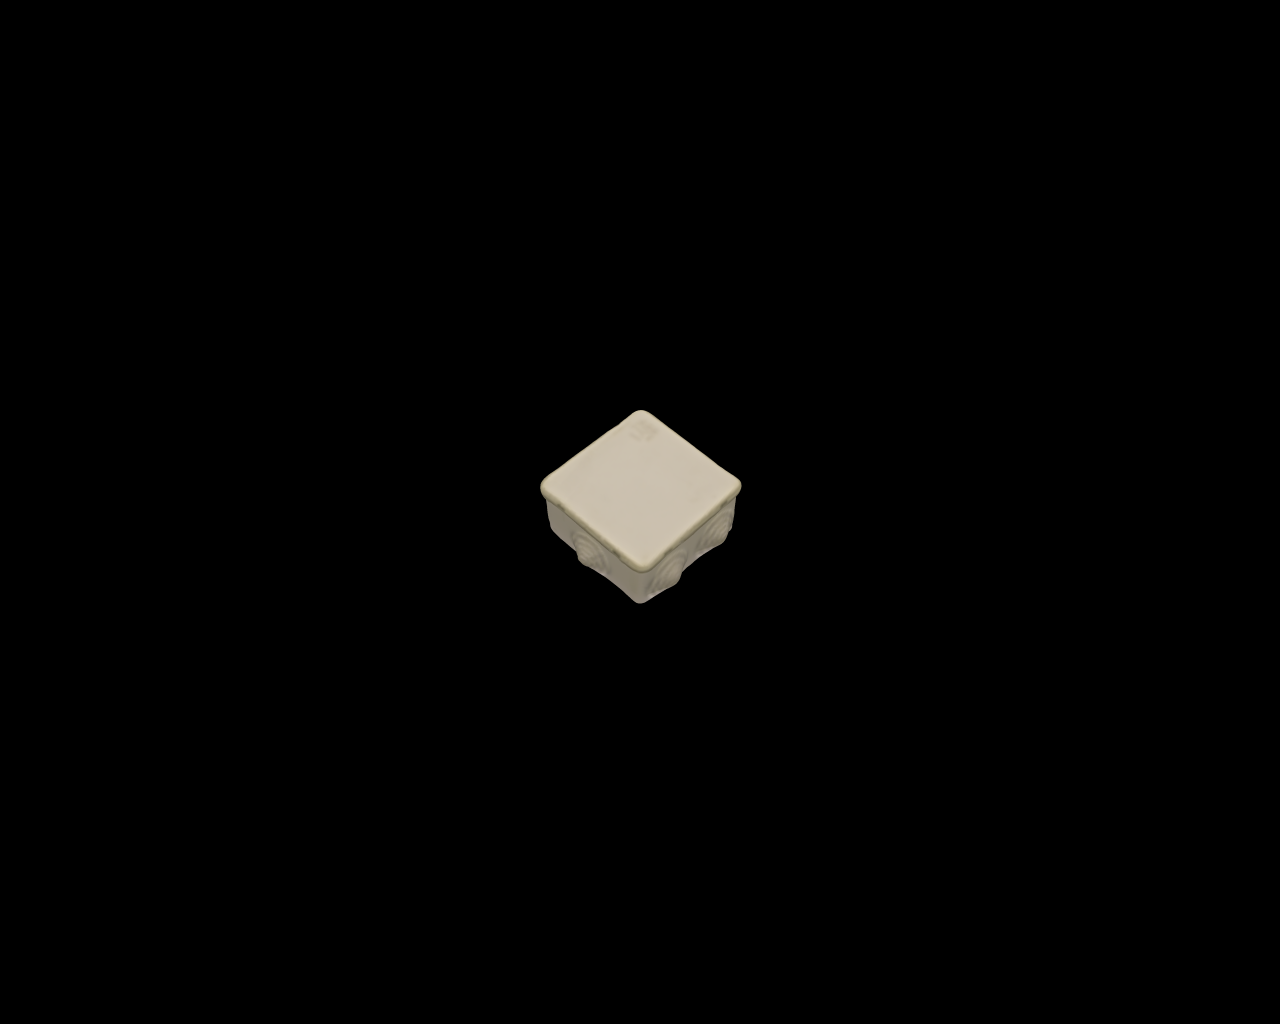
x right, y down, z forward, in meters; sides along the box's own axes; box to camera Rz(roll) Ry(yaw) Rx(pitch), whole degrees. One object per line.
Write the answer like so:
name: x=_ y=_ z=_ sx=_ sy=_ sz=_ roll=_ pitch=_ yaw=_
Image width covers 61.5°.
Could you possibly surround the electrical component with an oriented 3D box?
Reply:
electrical component: x=0.001 y=-0.003 z=0.650 sx=0.100 sy=0.048 sz=0.100 roll=39 pitch=63 yaw=25
